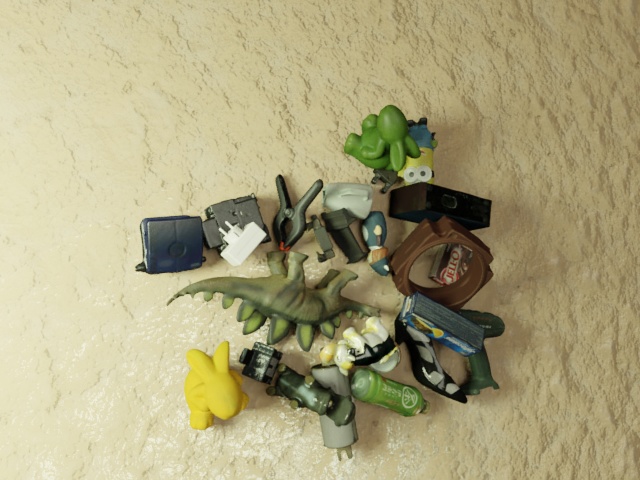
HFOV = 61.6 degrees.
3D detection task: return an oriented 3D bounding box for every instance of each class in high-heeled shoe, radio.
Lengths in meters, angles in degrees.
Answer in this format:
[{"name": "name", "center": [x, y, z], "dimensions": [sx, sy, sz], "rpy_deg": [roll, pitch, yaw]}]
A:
[{"name": "high-heeled shoe", "center": [0.271, 0.267, 1.269], "dimensions": [0.249, 0.086, 0.145], "rpy_deg": [35, 75, -7]}, {"name": "radio", "center": [0.296, -0.077, 1.308], "dimensions": [0.229, 0.131, 0.073], "rpy_deg": [10, 80, -24]}]

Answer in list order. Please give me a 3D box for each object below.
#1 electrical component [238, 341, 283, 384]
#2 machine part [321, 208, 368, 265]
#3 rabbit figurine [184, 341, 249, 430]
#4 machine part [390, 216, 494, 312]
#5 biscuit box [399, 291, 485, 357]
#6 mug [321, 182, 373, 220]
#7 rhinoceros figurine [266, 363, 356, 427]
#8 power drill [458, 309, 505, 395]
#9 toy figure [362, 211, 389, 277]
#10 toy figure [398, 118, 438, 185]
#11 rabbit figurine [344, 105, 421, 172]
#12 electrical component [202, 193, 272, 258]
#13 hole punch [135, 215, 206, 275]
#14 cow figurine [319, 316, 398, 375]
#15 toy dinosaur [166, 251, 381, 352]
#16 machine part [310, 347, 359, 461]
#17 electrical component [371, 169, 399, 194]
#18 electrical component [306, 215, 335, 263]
[{"name": "electrical component", "center": [-0.120, 0.243, 1.076], "dimensions": [0.048, 0.119, 0.075], "rpy_deg": [17, 71, 15]}, {"name": "machine part", "center": [0.059, -0.009, 1.224], "dimensions": [0.039, 0.084, 0.138], "rpy_deg": [-49, 118, -47]}, {"name": "rabbit figurine", "center": [-0.187, 0.274, 1.009], "dimensions": [0.122, 0.173, 0.162], "rpy_deg": [-9, 91, -22]}, {"name": "machine part", "center": [0.282, 0.062, 1.249], "dimensions": [0.201, 0.087, 0.201], "rpy_deg": [32, 112, -20]}, {"name": "biscuit box", "center": [0.282, 0.195, 1.229], "dimensions": [0.202, 0.059, 0.063], "rpy_deg": [30, 57, -13]}, {"name": "mug", "center": [0.061, -0.094, 1.219], "dimensions": [0.107, 0.109, 0.080], "rpy_deg": [8, 84, -11]}, {"name": "rhinoceros figurine", "center": [-0.018, 0.314, 1.076], "dimensions": [0.073, 0.191, 0.112], "rpy_deg": [-63, 143, -17]}, {"name": "power drill", "center": [0.362, 0.273, 1.326], "dimensions": [0.232, 0.086, 0.207], "rpy_deg": [-2, 76, -28]}, {"name": "toy figure", "center": [0.132, 0.010, 1.258], "dimensions": [0.064, 0.058, 0.154], "rpy_deg": [4, 80, -67]}, {"name": "toy figure", "center": [0.248, -0.208, 1.332], "dimensions": [0.089, 0.082, 0.180], "rpy_deg": [19, 67, -46]}, {"name": "rabbit figurine", "center": [0.148, -0.227, 1.223], "dimensions": [0.121, 0.170, 0.159], "rpy_deg": [-37, 83, -23]}, {"name": "electrical component", "center": [-0.182, -0.027, 1.117], "dimensions": [0.134, 0.058, 0.115], "rpy_deg": [-22, 91, -27]}, {"name": "hole punch", "center": [-0.286, 0.007, 1.048], "dimensions": [0.142, 0.092, 0.115], "rpy_deg": [-7, 90, -29]}, {"name": "cow figurine", "center": [0.082, 0.234, 1.129], "dimensions": [0.167, 0.068, 0.098], "rpy_deg": [-22, 58, -34]}, {"name": "toy dinosaur", "center": [-0.073, 0.122, 1.120], "dimensions": [0.471, 0.105, 0.198], "rpy_deg": [17, 76, -23]}, {"name": "machine part", "center": [0.031, 0.350, 1.154], "dimensions": [0.079, 0.079, 0.243], "rpy_deg": [-9, 88, -26]}, {"name": "electrical component", "center": [0.165, -0.163, 1.319], "dimensions": [0.063, 0.021, 0.094], "rpy_deg": [40, 67, -16]}, {"name": "electrical component", "center": [-0.002, -0.002, 1.192], "dimensions": [0.045, 0.078, 0.102], "rpy_deg": [-24, 100, -1]}]
